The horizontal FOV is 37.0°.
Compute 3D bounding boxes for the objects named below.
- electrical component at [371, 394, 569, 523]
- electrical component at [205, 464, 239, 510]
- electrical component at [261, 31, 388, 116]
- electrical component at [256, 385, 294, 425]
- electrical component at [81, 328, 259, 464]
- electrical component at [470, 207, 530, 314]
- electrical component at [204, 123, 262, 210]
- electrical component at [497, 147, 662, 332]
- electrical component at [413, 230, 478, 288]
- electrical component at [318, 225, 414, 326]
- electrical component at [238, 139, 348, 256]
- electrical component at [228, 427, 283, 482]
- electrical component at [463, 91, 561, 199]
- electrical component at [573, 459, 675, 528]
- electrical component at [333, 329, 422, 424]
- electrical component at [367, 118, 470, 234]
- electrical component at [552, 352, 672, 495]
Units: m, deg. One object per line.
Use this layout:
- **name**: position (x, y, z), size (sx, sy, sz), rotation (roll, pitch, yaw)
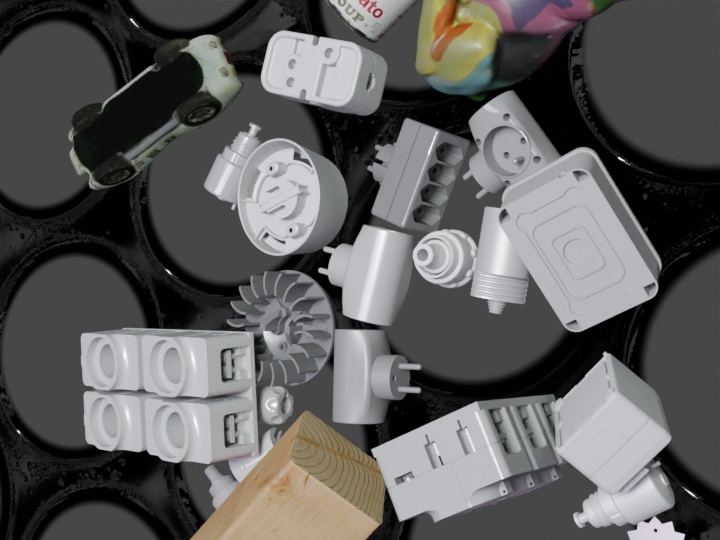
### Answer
- **electrical component**: position (0.090, 0.138, 0.785), size (0.089, 0.150, 0.061), rotation (-29, 73, 25)
- **electrical component**: position (-0.118, 0.200, 0.965), size (0.061, 0.035, 0.035), rotation (48, 109, 25)
- **electrical component**: position (-0.028, -0.167, 0.920), size (0.095, 0.059, 0.053), rotation (16, 95, 29)
- **electrical component**: position (-0.091, 0.119, 0.954), size (0.061, 0.035, 0.035), rotation (-2, 86, 32)
- **electrical component**: position (-0.177, 0.108, 0.958), size (0.186, 0.060, 0.105), rotation (-2, 91, 43)
- **electrical component**: position (0.113, -0.006, 0.841), size (0.043, 0.043, 0.081), rotation (11, 93, 29)
- **electrical component**: position (-0.110, -0.096, 0.973), size (0.040, 0.040, 0.078), rotation (33, 103, 27)
- **electrical component**: position (0.160, -0.023, 0.783), size (0.078, 0.057, 0.113), rotation (-29, 103, 25)
- **electrical component**: position (0.063, -0.010, 0.859), size (0.048, 0.062, 0.048), rotation (-2, 86, 29)
- **electrical component**: position (0.000, 0.000, 0.904), size (0.079, 0.043, 0.077), rotation (16, 95, 29)
- **electrical component**: position (-0.061, -0.061, 0.930), size (0.099, 0.064, 0.099), rotation (-2, 86, 29)
- **electrical component**: position (-0.086, 0.165, 0.947), size (0.046, 0.040, 0.040), rotation (-34, 71, 17)
- **electrical component**: position (0.113, -0.086, 0.844), size (0.079, 0.044, 0.077), rotation (-41, 79, 38)
- **electrical component**: position (0.193, 0.168, 0.789), size (0.078, 0.040, 0.040), rotation (-33, 72, 24)
- **electrical component**: position (0.015, 0.088, 0.890), size (0.079, 0.044, 0.077), rotation (0, 87, 30)
- **electrical component**: position (0.036, -0.082, 0.888), size (0.076, 0.047, 0.083), rotation (27, 102, 38)
- **electrical component**: position (0.182, 0.109, 0.776), size (0.061, 0.096, 0.061), rotation (39, 108, -3)
